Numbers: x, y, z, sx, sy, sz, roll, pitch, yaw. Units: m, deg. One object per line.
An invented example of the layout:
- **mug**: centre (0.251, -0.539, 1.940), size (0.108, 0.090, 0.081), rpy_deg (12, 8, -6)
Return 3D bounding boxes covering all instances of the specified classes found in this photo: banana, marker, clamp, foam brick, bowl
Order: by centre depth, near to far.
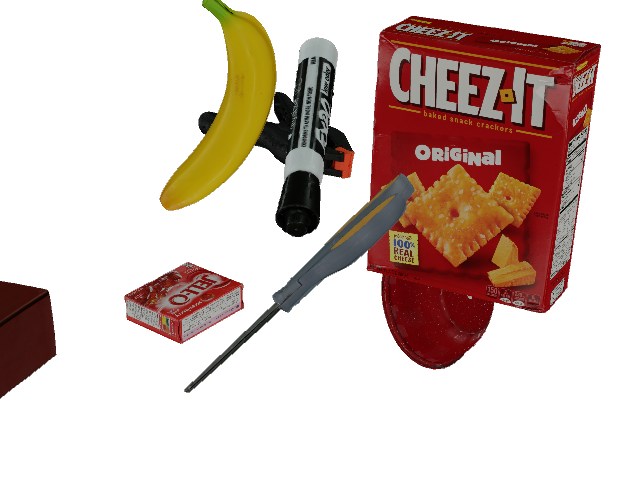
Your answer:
- **marker**: centre (-0.005, -0.048, 0.483), size (0.020, 0.121, 0.020), rpy_deg (3, -43, 3)
- **foam brick**: centre (-0.224, 0.068, 0.720), size (0.053, 0.051, 0.078), rpy_deg (10, 28, 25)
- **banana**: centre (-0.076, -0.101, 0.837), size (0.069, 0.198, 0.037), rpy_deg (14, 35, -7)
- **clamp**: centre (-0.040, -0.105, 1.085), size (0.120, 0.039, 0.172), rpy_deg (-22, 37, -30)
- **bowl**: centre (0.141, 0.060, 1.172), size (0.161, 0.162, 0.055), rpy_deg (0, -8, -43)

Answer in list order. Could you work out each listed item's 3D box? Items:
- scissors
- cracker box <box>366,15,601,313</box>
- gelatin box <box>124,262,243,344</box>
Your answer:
- **scissors**: centre (-0.012, 0.030, 0.675), size (0.201, 0.016, 0.096), rpy_deg (-45, 5, -6)
- **cracker box**: centre (0.126, -0.061, 0.870), size (0.164, 0.214, 0.072), rpy_deg (15, 28, 26)
- **gelatin box**: centre (-0.127, 0.057, 1.007), size (0.073, 0.030, 0.089), rpy_deg (20, 33, 34)
